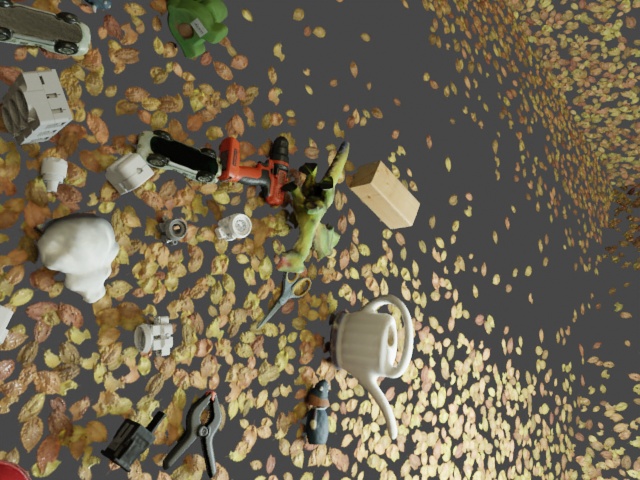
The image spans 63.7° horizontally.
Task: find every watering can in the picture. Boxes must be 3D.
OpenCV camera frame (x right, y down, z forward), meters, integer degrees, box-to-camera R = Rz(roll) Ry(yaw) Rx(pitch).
[{"bbox_3d":[0.125,0.309,1.322,0.103,0.224,0.353,35,59,-53],"label":"watering can"}]

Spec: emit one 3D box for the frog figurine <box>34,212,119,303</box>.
[{"bbox_3d":[-0.436,0.035,0.943,0.137,0.121,0.161,-2,72,-61],"label":"frog figurine"}]

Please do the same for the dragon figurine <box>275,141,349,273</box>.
[{"bbox_3d":[0.004,-0.069,1.363,0.418,0.122,0.237,-50,142,-40],"label":"dragon figurine"}]
